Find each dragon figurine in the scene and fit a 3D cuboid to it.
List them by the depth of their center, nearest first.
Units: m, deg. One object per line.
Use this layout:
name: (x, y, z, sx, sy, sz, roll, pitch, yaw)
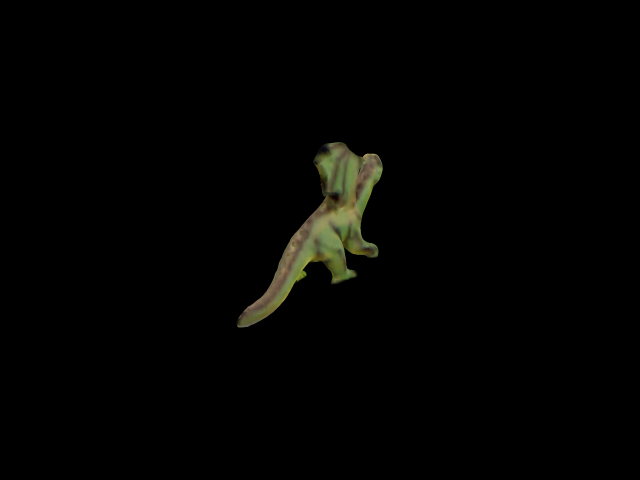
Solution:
dragon figurine: (0.003, -0.043, 0.850, 0.122, 0.238, 0.416, 13, 28, 29)
